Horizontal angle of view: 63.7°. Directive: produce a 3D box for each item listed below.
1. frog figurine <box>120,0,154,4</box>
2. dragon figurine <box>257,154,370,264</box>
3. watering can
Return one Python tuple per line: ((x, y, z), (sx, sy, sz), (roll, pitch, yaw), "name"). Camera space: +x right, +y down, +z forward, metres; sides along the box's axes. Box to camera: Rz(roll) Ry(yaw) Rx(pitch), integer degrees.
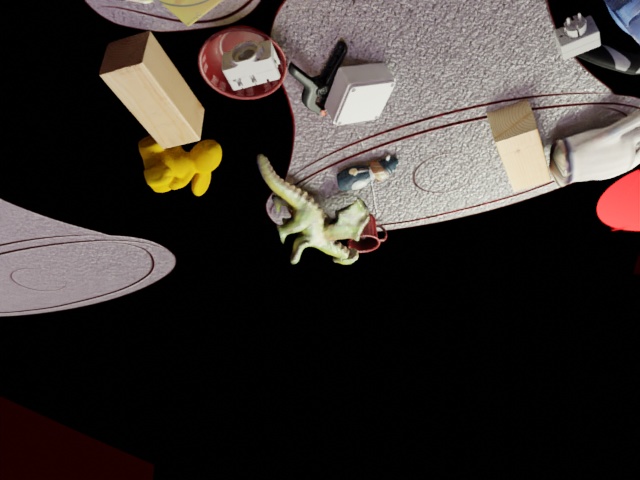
((-0.301, -0.438, 0.757), (0.137, 0.125, 0.157), (8, 110, -2), "frog figurine")
((0.004, -0.066, 1.319), (0.242, 0.125, 0.401), (-10, 133, 8), "dragon figurine")
((0.634, -0.212, 1.149), (0.224, 0.106, 0.342), (-12, 158, 14), "watering can")
